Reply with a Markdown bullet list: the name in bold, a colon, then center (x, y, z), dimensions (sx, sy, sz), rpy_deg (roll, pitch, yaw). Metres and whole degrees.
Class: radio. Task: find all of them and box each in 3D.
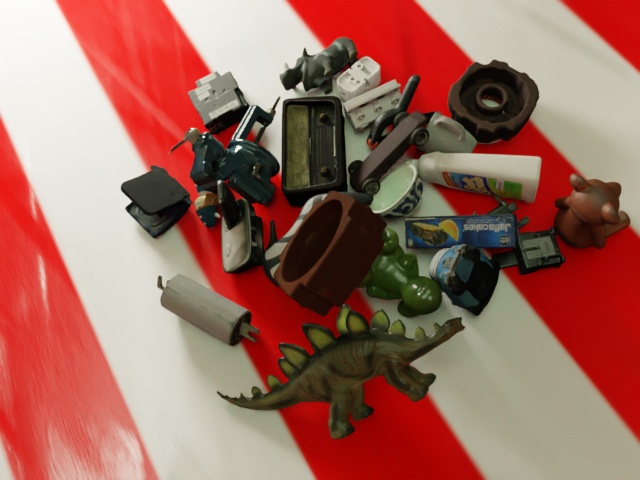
- **radio**: center (-0.011, -0.190, 1.138), dimensions (0.131, 0.073, 0.229), rpy_deg (-4, 70, 7)

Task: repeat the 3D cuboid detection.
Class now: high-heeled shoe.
- **high-heeled shoe**: center (-0.002, -0.003, 1.063), dimensions (0.249, 0.086, 0.145), rpy_deg (-17, 66, 10)

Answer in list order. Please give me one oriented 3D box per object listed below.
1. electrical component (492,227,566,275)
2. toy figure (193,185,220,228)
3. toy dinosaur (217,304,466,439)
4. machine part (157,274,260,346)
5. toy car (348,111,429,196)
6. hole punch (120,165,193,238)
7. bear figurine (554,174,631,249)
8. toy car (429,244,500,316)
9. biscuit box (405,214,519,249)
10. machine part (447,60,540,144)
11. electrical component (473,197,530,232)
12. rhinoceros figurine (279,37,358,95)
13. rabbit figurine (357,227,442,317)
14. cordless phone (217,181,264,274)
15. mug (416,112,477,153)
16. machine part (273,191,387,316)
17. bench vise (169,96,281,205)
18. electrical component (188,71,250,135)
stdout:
- **electrical component**: center (0.389, 0.024, 1.013), dimensions (0.119, 0.047, 0.075), rpy_deg (-7, 69, 4)
- **toy figure**: center (-0.241, -0.099, 1.148), dimensions (0.058, 0.064, 0.154), rpy_deg (6, 65, -15)
- **toy dinosaur**: center (0.029, 0.230, 0.939), dimensions (0.471, 0.105, 0.198), rpy_deg (-30, 80, 14)
- **machine part**: center (-0.223, 0.136, 1.048), dimensions (0.243, 0.079, 0.079), rpy_deg (24, 75, 16)
- **toy car**: center (0.140, -0.174, 1.090), dimensions (0.202, 0.053, 0.089), rpy_deg (-45, 39, 12)
- **hole punch**: center (-0.351, -0.080, 1.153), dimensions (0.142, 0.092, 0.116), rpy_deg (39, 51, 22)
- **bear figurine**: center (0.489, -0.063, 0.951), dimensions (0.132, 0.195, 0.120), rpy_deg (-36, 66, -6)
- **toy car**: center (0.251, 0.064, 0.977), dimensions (0.103, 0.161, 0.109), rpy_deg (18, 81, 45)
- **biscuit box**: center (0.264, -0.016, 1.005), dimensions (0.203, 0.063, 0.059), rpy_deg (-1, 94, 23)
- **machine part**: center (0.353, -0.283, 1.104), dimensions (0.179, 0.056, 0.179), rpy_deg (-3, 69, 6)
- **electrical component**: center (0.345, -0.037, 1.046), dimensions (0.102, 0.045, 0.078), rpy_deg (-37, 96, -3)
- **rhinoceros figurine**: center (0.000, -0.394, 1.212), dimensions (0.190, 0.073, 0.112), rpy_deg (-31, 70, -4)
- **rabbit figurine**: center (0.147, 0.085, 0.970), dimensions (0.121, 0.159, 0.170), rpy_deg (-46, 51, -6)
- **cordless phone**: center (-0.166, -0.024, 1.041), dimensions (0.089, 0.184, 0.146), rpy_deg (-6, 69, 1)
- **mug**: center (0.265, -0.207, 1.090), dimensions (0.107, 0.109, 0.081), rpy_deg (29, 67, 4)
- **machine part**: center (0.015, 0.021, 0.948), dimensions (0.087, 0.201, 0.201), rpy_deg (33, 90, -21)
- **bench vise**: center (-0.165, -0.194, 1.112), dimensions (0.223, 0.129, 0.240), rpy_deg (33, 64, -19)
- **electrical component**: center (-0.231, -0.319, 1.228), dimensions (0.115, 0.058, 0.134), rpy_deg (-26, 68, -4)
